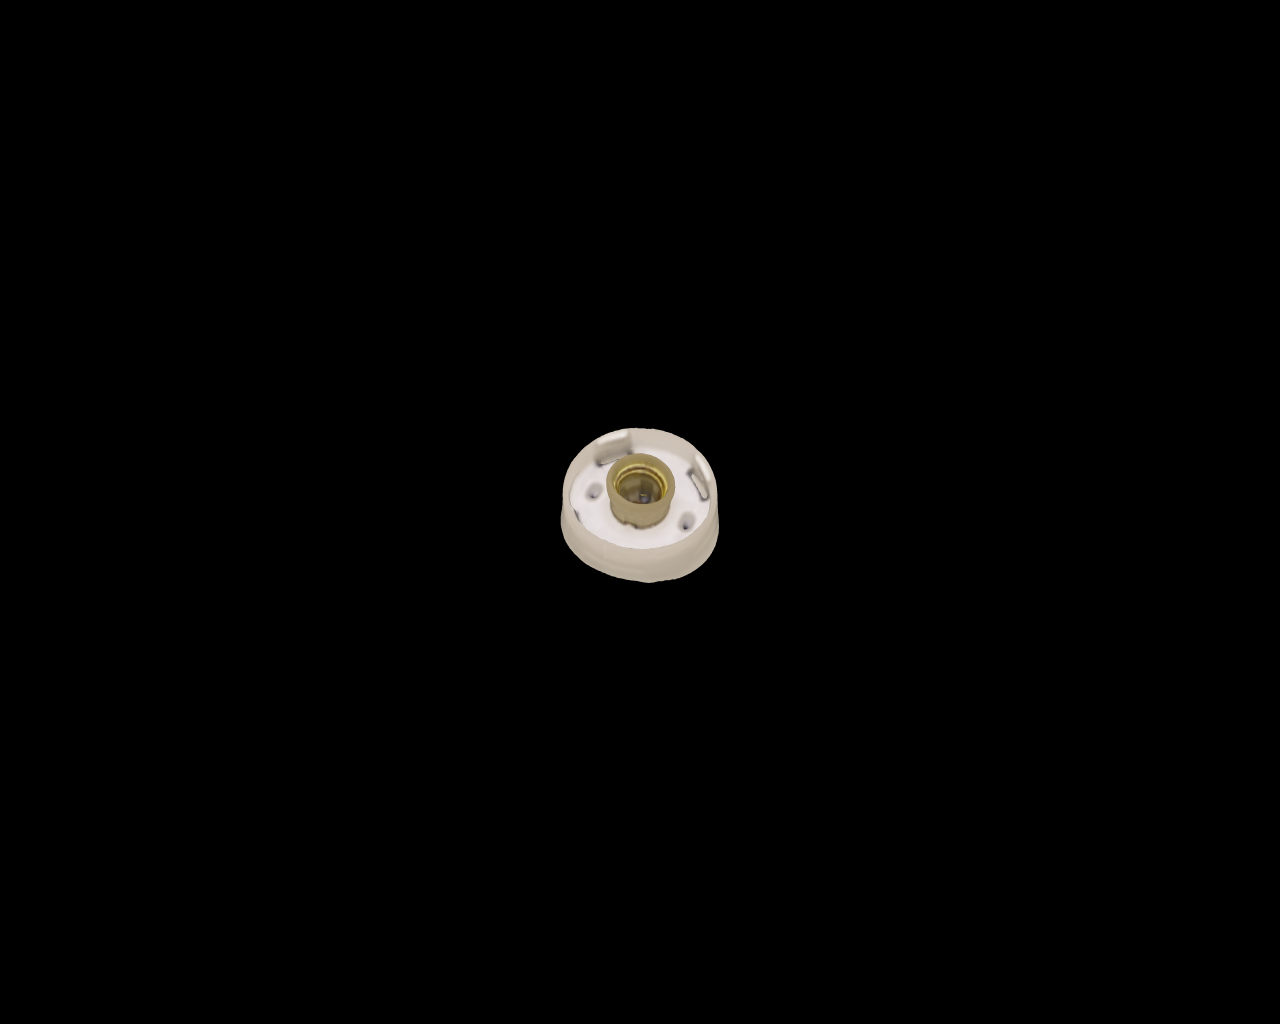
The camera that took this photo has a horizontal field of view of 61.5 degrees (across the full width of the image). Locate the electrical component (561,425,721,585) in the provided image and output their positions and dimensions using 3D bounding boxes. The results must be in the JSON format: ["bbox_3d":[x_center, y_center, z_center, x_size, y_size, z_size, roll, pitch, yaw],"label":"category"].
[{"bbox_3d":[0.001,-0.003,0.650,0.099,0.099,0.064,0,-34,0],"label":"electrical component"}]
